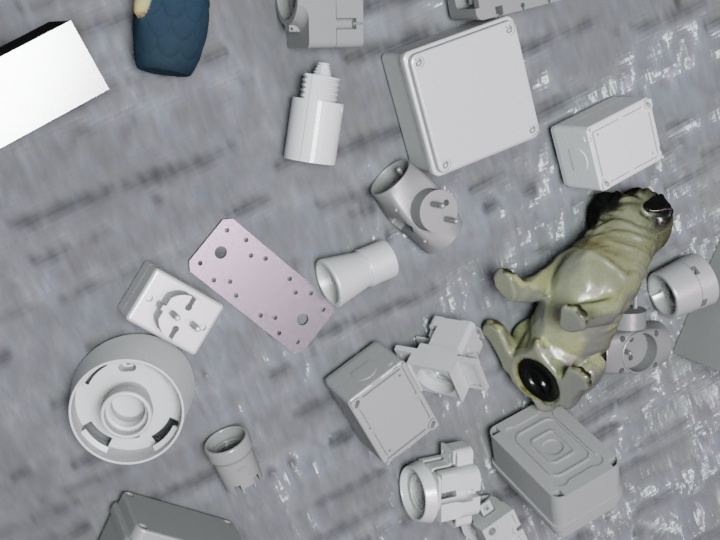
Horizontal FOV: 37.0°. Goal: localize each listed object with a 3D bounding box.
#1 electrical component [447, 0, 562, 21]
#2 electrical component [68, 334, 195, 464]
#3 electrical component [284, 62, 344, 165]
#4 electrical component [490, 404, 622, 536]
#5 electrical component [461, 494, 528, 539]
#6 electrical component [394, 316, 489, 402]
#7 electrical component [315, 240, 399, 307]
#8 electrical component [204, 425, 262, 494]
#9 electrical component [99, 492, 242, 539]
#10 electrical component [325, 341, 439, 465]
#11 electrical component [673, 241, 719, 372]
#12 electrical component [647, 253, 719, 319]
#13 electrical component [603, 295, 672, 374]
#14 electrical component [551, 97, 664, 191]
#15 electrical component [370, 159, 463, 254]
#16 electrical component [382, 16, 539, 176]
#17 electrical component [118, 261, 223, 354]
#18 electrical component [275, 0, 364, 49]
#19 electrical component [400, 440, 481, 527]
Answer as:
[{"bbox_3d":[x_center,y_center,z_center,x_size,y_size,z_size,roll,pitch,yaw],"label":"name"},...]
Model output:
[{"bbox_3d":[0.121,-0.246,0.919,0.089,0.056,0.050,-18,108,-19],"label":"electrical component"},{"bbox_3d":[-0.185,0.105,0.868,0.099,0.064,0.099,-2,106,-6],"label":"electrical component"},{"bbox_3d":[-0.036,-0.129,0.883,0.043,0.043,0.081,5,99,-25],"label":"electrical component"},{"bbox_3d":[0.182,0.184,1.007,0.078,0.113,0.057,-25,128,-17],"label":"electrical component"},{"bbox_3d":[0.126,0.244,1.030,0.048,0.055,0.066,-32,112,-15],"label":"electrical component"},{"bbox_3d":[0.078,0.077,0.963,0.063,0.081,0.042,-62,145,-30],"label":"electrical component"},{"bbox_3d":[0.000,0.000,0.930,0.065,0.044,0.044,-23,110,-23],"label":"electrical component"},{"bbox_3d":[-0.107,0.163,0.919,0.040,0.040,0.046,-27,116,-16],"label":"electrical component"},{"bbox_3d":[-0.155,0.236,0.893,0.113,0.078,0.057,23,94,-26],"label":"electrical component"},{"bbox_3d":[0.020,0.121,0.957,0.062,0.061,0.096,-36,121,-12],"label":"electrical component"},{"bbox_3d":[0.394,0.035,1.083,0.062,0.089,0.150,21,92,-26],"label":"electrical component"},{"bbox_3d":[0.319,0.017,1.067,0.047,0.055,0.055,-22,109,-15],"label":"electrical component"},{"bbox_3d":[0.262,0.058,1.056,0.077,0.044,0.079,-7,104,-22],"label":"electrical component"},{"bbox_3d":[0.231,-0.120,0.997,0.096,0.061,0.061,-28,112,-25],"label":"electrical component"},{"bbox_3d":[0.058,-0.052,0.921,0.043,0.079,0.077,-49,115,-11],"label":"electrical component"},{"bbox_3d":[0.088,-0.150,0.926,0.109,0.056,0.108,-23,110,-18],"label":"electrical component"},{"bbox_3d":[-0.146,0.034,0.852,0.066,0.077,0.047,32,87,-26],"label":"electrical component"},{"bbox_3d":[-0.033,-0.223,0.860,0.056,0.050,0.089,-6,104,-24],"label":"electrical component"},{"bbox_3d":[0.073,0.202,0.998,0.057,0.058,0.078,-6,104,-25],"label":"electrical component"}]
